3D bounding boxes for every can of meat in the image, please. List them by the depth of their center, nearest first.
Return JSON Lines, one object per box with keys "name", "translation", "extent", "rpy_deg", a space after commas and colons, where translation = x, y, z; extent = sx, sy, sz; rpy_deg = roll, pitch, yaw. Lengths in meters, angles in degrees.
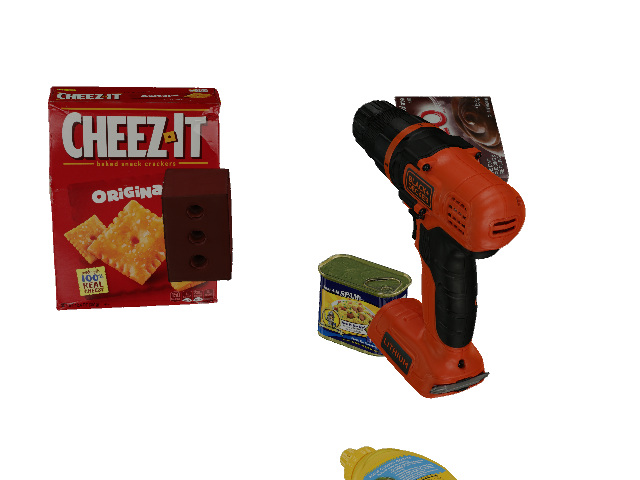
{"name": "can of meat", "translation": [0.046, 0.072, 1.176], "extent": [0.102, 0.084, 0.057], "rpy_deg": [18, 29, 28]}

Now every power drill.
{"name": "power drill", "translation": [0.073, 0.006, 0.783], "extent": [0.057, 0.188, 0.185], "rpy_deg": [-14, 34, -21]}

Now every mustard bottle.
{"name": "mustard bottle", "translation": [0.081, 0.231, 0.935], "extent": [0.096, 0.058, 0.192], "rpy_deg": [-19, 27, -32]}

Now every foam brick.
{"name": "foam brick", "translation": [-0.097, -0.013, 0.855], "extent": [0.053, 0.078, 0.051], "rpy_deg": [-2, 27, -1]}

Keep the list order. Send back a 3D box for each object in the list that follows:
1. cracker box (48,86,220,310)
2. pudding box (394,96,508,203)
{"name": "cracker box", "translation": [-0.183, -0.041, 1.058], "extent": [0.164, 0.214, 0.072], "rpy_deg": [-1, 21, -11]}
{"name": "pudding box", "translation": [0.113, -0.082, 0.954], "extent": [0.090, 0.039, 0.113], "rpy_deg": [0, 44, -3]}
